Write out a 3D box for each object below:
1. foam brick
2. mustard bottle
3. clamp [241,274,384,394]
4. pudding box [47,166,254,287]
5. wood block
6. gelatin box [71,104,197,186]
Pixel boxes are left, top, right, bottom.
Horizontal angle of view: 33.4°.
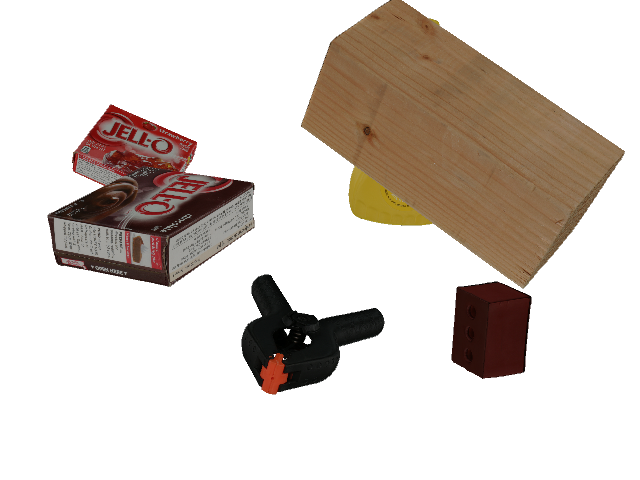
[{"bbox_3d":[0.161,0.084,1.008,0.051,0.078,0.053,-7,18,-29],"label":"foam brick"},{"bbox_3d":[0.084,-0.108,0.970,0.096,0.192,0.058,4,31,-6],"label":"mustard bottle"},{"bbox_3d":[-0.026,0.073,0.878,0.120,0.039,0.171,15,17,18],"label":"clamp"},{"bbox_3d":[-0.107,-0.012,0.698,0.090,0.039,0.113,9,26,23],"label":"pudding box"},{"bbox_3d":[0.100,-0.074,0.779,0.206,0.091,0.090,37,49,14],"label":"wood block"},{"bbox_3d":[-0.166,-0.076,0.953,0.089,0.073,0.030,25,-44,1],"label":"gelatin box"}]
